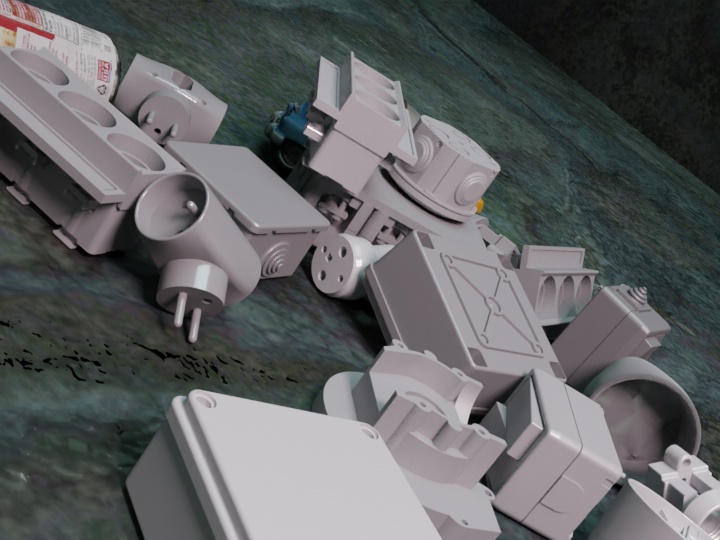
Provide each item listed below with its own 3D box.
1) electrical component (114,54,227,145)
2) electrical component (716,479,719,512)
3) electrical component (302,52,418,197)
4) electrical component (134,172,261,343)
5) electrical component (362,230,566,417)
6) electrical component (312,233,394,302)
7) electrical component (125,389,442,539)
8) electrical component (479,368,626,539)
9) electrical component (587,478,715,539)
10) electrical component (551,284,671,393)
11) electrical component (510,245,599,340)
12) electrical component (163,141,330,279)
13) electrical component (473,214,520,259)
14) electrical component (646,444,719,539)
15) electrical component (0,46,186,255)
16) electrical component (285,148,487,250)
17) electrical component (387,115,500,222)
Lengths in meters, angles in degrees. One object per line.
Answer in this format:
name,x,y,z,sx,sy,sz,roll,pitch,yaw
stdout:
electrical component,-0.142,-0.116,0.792,0.077,0.043,0.079,28,21,-16
electrical component,0.274,0.167,0.718,0.061,0.096,0.061,25,22,-27
electrical component,-0.004,-0.104,0.765,0.079,0.063,0.121,30,20,-13
electrical component,-0.090,0.000,0.589,0.077,0.043,0.079,60,30,-56
electrical component,0.069,0.038,0.712,0.109,0.056,0.108,13,46,-46
electrical component,0.000,0.000,0.747,0.055,0.045,0.045,12,29,-46
electrical component,-0.026,0.110,0.437,0.109,0.056,0.108,18,26,-38
electrical component,0.110,0.106,0.652,0.061,0.061,0.096,31,20,-10
electrical component,0.183,0.168,0.622,0.099,0.064,0.099,30,20,-12
electrical component,0.205,0.056,0.865,0.061,0.096,0.062,47,23,23
electrical component,0.145,0.017,0.898,0.063,0.078,0.121,11,6,32
electrical component,-0.082,-0.037,0.696,0.100,0.048,0.100,42,21,20
electrical component,0.109,-0.017,0.951,0.055,0.048,0.066,41,-2,24
electrical component,0.217,0.156,0.699,0.048,0.066,0.055,-7,21,-19
electrical component,-0.168,-0.068,0.611,0.121,0.063,0.079,40,21,16
electrical component,0.017,-0.032,0.822,0.150,0.061,0.089,28,21,-17
electrical component,0.064,-0.078,0.829,0.080,0.051,0.080,30,20,-12
